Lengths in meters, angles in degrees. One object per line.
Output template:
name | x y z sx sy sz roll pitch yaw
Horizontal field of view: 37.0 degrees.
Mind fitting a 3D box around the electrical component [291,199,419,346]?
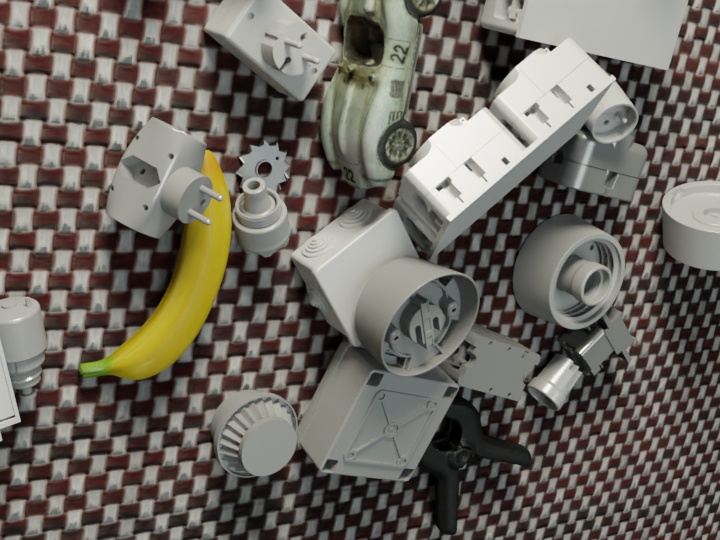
electrical component | 0.000 0.000 0.903 0.100 0.048 0.099 -39 126 -16

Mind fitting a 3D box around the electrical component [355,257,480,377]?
electrical component | 0.047 0.039 0.877 0.099 0.064 0.099 -14 117 -30

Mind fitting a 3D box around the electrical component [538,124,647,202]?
electrical component | 0.220 -0.104 1.009 0.095 0.054 0.059 8 105 -37

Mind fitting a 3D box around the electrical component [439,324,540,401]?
electrical component | 0.114 0.083 1.014 0.089 0.056 0.050 19 98 -38

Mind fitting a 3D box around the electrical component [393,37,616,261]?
electrical component | 0.112 -0.102 0.894 0.186 0.060 0.105 -40 171 -14

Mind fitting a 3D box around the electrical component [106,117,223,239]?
electrical component | -0.132 -0.058 0.769 0.077 0.079 0.043 -63 157 4

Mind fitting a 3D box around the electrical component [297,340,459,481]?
electrical component | 0.015 0.126 0.953 0.109 0.056 0.108 15 109 -38

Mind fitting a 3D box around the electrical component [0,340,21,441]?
electrical component | -0.283 0.058 0.721 0.079 0.063 0.121 -19 119 -27

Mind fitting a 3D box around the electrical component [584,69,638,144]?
electrical component | 0.213 -0.155 0.968 0.043 0.081 0.043 -11 136 -10

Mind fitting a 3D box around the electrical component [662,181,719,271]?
electrical component | 0.364 -0.040 1.106 0.108 0.108 0.060 -22 127 -26

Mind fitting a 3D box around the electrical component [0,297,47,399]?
electrical component | -0.243 0.055 0.763 0.040 0.040 0.078 -18 119 -28

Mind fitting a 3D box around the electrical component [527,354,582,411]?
electrical component | 0.200 0.114 1.098 0.046 0.040 0.040 -50 129 -14

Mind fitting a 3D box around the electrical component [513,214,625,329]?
electrical component | 0.209 0.006 1.044 0.108 0.060 0.108 -14 117 -30

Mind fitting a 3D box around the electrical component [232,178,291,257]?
electrical component | -0.077 -0.043 0.827 0.043 0.043 0.062 -32 144 -20

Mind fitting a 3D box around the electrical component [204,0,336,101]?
electrical component | -0.055 -0.163 0.778 0.083 0.076 0.047 36 87 -39

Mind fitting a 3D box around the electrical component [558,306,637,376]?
electrical component | 0.242 0.071 1.107 0.064 0.042 0.081 -44 127 -9

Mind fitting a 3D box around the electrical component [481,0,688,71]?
electrical component | 0.199 -0.243 0.931 0.186 0.060 0.105 2 108 -36
